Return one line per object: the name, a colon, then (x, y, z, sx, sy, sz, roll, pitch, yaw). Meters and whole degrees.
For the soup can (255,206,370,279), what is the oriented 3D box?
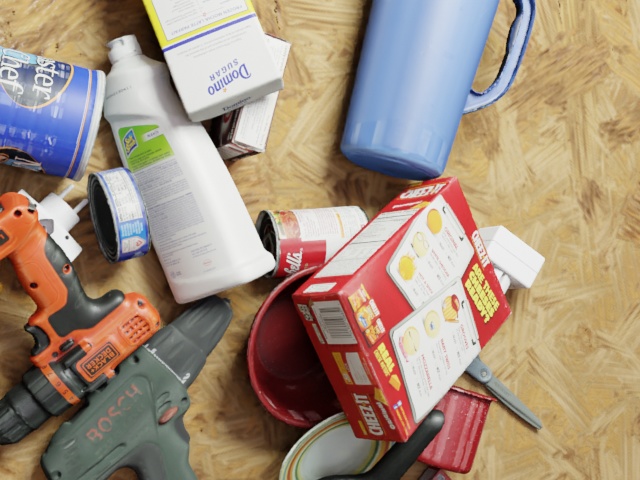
soup can: (-0.007, 0.001, 1.057, 0.102, 0.069, 0.068, -4, 88, -22)

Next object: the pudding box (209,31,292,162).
pudding box: (-0.070, -0.136, 1.028, 0.039, 0.090, 0.113, 14, 83, -21)

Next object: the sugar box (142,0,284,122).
sugar box: (-0.107, -0.203, 0.970, 0.093, 0.048, 0.176, -21, 83, -1)

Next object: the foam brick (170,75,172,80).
foam brick: (-0.124, -0.201, 1.032, 0.053, 0.051, 0.078, -12, 91, -20)

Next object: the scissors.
scissors: (0.175, 0.123, 1.149, 0.201, 0.016, 0.096, 27, 78, -18)

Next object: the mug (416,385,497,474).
mug: (0.131, 0.190, 1.097, 0.117, 0.093, 0.081, 23, 83, -56)

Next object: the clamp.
clamp: (0.049, 0.250, 1.037, 0.210, 0.036, 0.164, -14, 117, 2)

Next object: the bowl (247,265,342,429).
bowl: (-0.012, 0.099, 1.045, 0.161, 0.055, 0.162, -6, 101, -31)

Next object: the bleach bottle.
bleach bottle: (-0.134, -0.072, 0.997, 0.068, 0.103, 0.251, -29, 99, -61)

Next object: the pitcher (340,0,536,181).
pitcher: (0.112, -0.185, 1.082, 0.144, 0.149, 0.243, 24, 80, -57)

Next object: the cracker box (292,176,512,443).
cracker box: (0.083, 0.063, 1.020, 0.213, 0.072, 0.164, -42, 116, -41)

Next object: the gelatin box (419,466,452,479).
gelatin box: (0.117, 0.292, 1.109, 0.073, 0.030, 0.089, 47, 73, -13)

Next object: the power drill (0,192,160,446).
power drill: (-0.257, 0.067, 0.928, 0.184, 0.057, 0.187, -40, 119, -11)

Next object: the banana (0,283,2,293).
banana: (-0.341, 0.120, 0.939, 0.069, 0.037, 0.198, 20, 81, -33)

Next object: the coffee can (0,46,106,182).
coffee can: (-0.271, -0.117, 0.942, 0.140, 0.103, 0.103, 13, 83, -20)

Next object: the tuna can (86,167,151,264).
tuna can: (-0.185, -0.023, 0.979, 0.033, 0.086, 0.086, -14, 92, -24)
